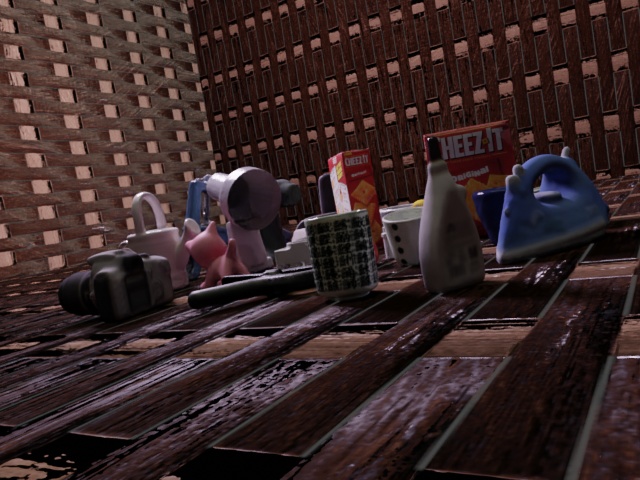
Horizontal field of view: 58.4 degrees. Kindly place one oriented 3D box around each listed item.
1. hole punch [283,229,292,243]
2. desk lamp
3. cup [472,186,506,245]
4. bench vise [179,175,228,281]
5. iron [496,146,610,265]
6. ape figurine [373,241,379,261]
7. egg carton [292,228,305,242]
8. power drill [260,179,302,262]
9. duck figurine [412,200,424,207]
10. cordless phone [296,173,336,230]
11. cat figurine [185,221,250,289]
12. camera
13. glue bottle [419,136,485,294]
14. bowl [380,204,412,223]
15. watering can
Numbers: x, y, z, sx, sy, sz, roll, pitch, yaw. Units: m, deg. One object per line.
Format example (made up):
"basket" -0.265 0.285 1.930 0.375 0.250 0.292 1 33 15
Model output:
"hole punch" -0.138 -0.007 1.541 0.108 0.091 0.101 -6 5 39
"desk lamp" -0.164 -0.037 1.156 0.118 0.213 0.202 -13 5 -34
"cup" 0.304 -0.039 0.928 0.092 0.095 0.117 -10 4 -7
"bench vise" -0.264 -0.029 1.239 0.121 0.220 0.208 -7 5 28
"iron" 0.319 -0.058 0.828 0.259 0.141 0.118 -14 6 -44
"ape figurine" 0.056 0.002 0.954 0.076 0.092 0.078 -6 5 37
"egg carton" 0.011 0.004 1.191 0.107 0.069 0.150 -12 5 -32
"power drill" -0.141 -0.052 1.341 0.228 0.208 0.076 -7 5 30
"duck figurine" 0.234 -0.047 1.261 0.105 0.086 0.077 -11 4 -14
"cordless phone" -0.002 -0.072 1.461 0.148 0.185 0.093 -13 5 -34
"cat figurine" -0.179 0.026 0.992 0.067 0.118 0.127 -13 6 -40
"camera" -0.324 0.067 0.892 0.136 0.101 0.143 -8 4 21
"glue bottle" 0.141 -0.031 0.645 0.078 0.173 0.037 -12 5 -33
"bowl" 0.228 -0.051 1.415 0.167 0.075 0.167 -10 4 1
"watering can" -0.313 0.002 1.109 0.173 0.194 0.101 -10 4 -5
